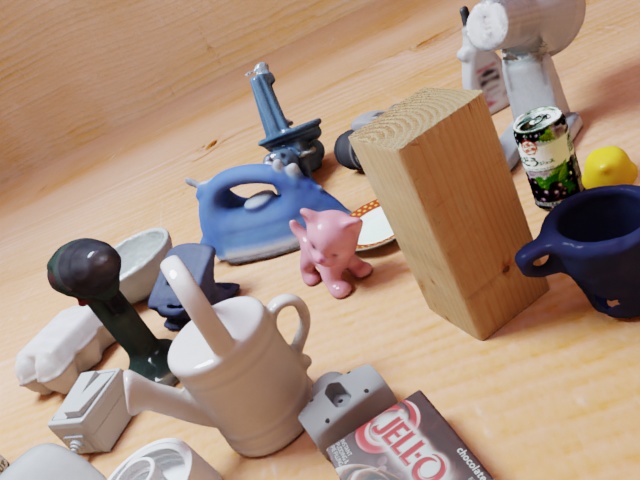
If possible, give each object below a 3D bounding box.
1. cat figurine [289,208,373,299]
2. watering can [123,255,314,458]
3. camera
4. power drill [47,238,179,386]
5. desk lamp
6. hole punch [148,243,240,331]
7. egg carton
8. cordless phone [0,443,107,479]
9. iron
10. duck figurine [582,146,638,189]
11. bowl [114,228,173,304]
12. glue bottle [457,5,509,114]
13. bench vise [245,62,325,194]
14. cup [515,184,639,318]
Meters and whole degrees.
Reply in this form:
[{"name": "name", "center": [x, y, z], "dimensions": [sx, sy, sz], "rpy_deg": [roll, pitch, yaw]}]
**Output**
[{"name": "cat figurine", "center": [0.006, 0.002, 0.688], "dimensions": [0.067, 0.118, 0.127], "rpy_deg": [-40, 28, -22]}, {"name": "watering can", "center": [-0.092, 0.101, 0.518], "dimensions": [0.100, 0.194, 0.173], "rpy_deg": [5, 42, 49]}, {"name": "camera", "center": [0.093, -0.165, 0.925], "dimensions": [0.143, 0.101, 0.136], "rpy_deg": [-43, 29, -27]}, {"name": "power drill", "center": [-0.239, 0.083, 0.679], "dimensions": [0.228, 0.209, 0.076], "rpy_deg": [6, 42, 49]}, {"name": "desk lamp", "center": [0.266, -0.227, 0.738], "dimensions": [0.117, 0.214, 0.203], "rpy_deg": [-1, 37, 44]}, {"name": "hole punch", "center": [-0.182, 0.065, 0.790], "dimensions": [0.108, 0.091, 0.101], "rpy_deg": [-5, 35, 40]}, {"name": "egg carton", "center": [-0.362, 0.154, 0.830], "dimensions": [0.107, 0.069, 0.150], "rpy_deg": [-11, 31, 31]}, {"name": "cordless phone", "center": [-0.286, 0.226, 0.494], "dimensions": [0.093, 0.185, 0.148], "rpy_deg": [-8, 33, 36]}, {"name": "iron", "center": [-0.084, -0.060, 0.862], "dimensions": [0.257, 0.142, 0.119], "rpy_deg": [-12, 30, 30]}, {"name": "duck figurine", "center": [0.277, -0.045, 0.544], "dimensions": [0.077, 0.086, 0.105], "rpy_deg": [-10, 31, 32]}, {"name": "bowl", "center": [-0.305, 0.056, 0.946], "dimensions": [0.167, 0.075, 0.167], "rpy_deg": [-22, 27, 12]}, {"name": "glue bottle", "center": [0.250, -0.283, 0.901], "dimensions": [0.078, 0.173, 0.037], "rpy_deg": [-30, 26, -4]}, {"name": "bench vise", "center": [-0.059, -0.190, 0.982], "dimensions": [0.121, 0.220, 0.207], "rpy_deg": [-25, 26, 8]}, {"name": "cup", "center": [0.225, 0.022, 0.465], "dimensions": [0.117, 0.095, 0.091], "rpy_deg": [-24, 26, 8]}]
